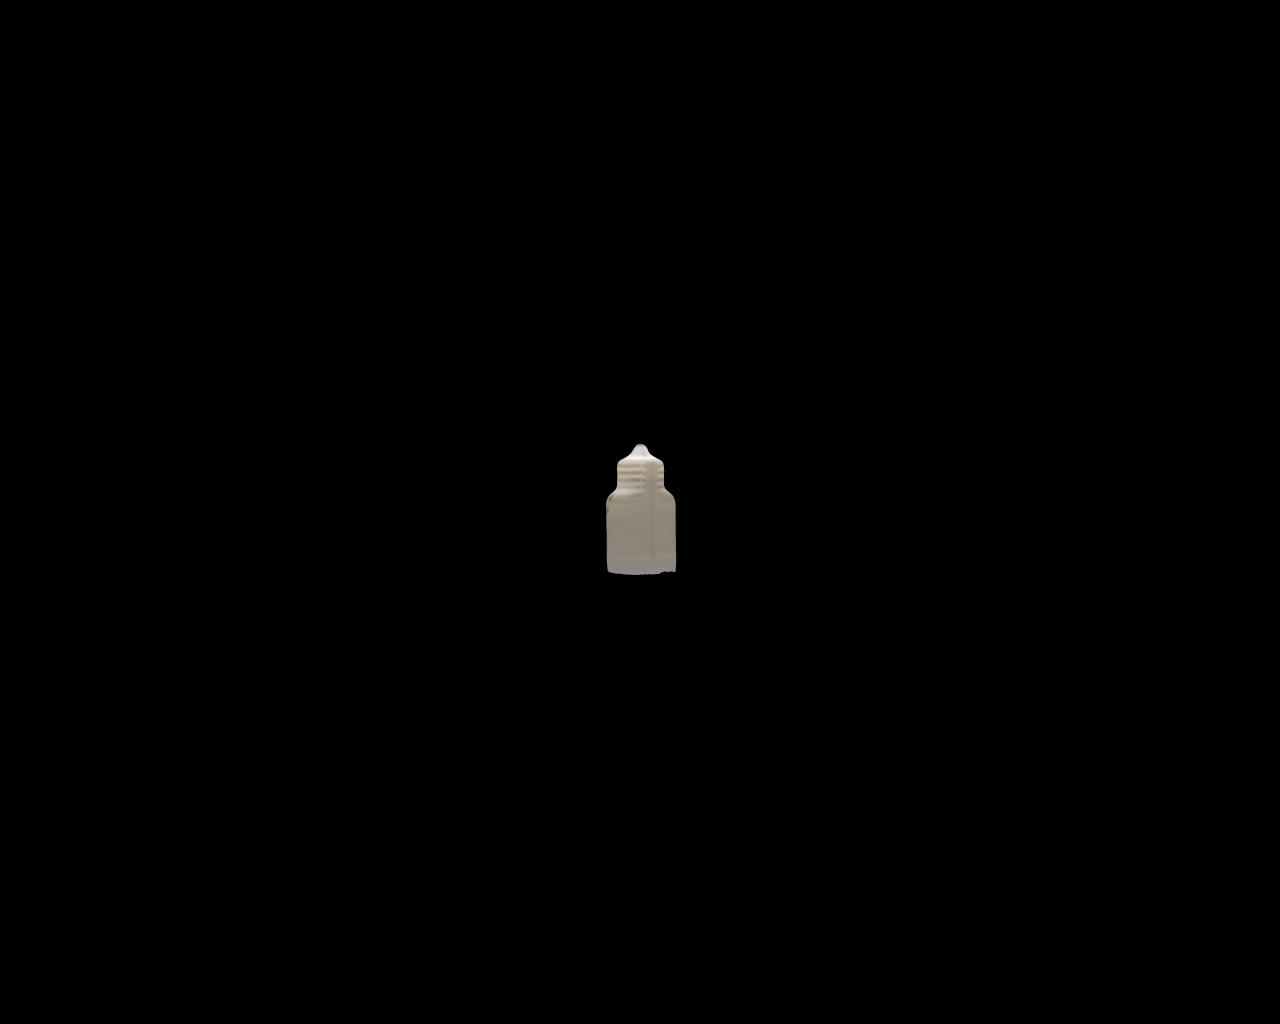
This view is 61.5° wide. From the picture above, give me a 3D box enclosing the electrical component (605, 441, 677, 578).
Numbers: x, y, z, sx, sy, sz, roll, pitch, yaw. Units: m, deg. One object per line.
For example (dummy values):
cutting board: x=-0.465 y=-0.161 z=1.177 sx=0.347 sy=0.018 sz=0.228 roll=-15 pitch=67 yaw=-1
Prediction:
electrical component: x=0.001 y=-0.003 z=0.650 sx=0.043 sy=0.081 sz=0.043 roll=0 pitch=4 yaw=0
